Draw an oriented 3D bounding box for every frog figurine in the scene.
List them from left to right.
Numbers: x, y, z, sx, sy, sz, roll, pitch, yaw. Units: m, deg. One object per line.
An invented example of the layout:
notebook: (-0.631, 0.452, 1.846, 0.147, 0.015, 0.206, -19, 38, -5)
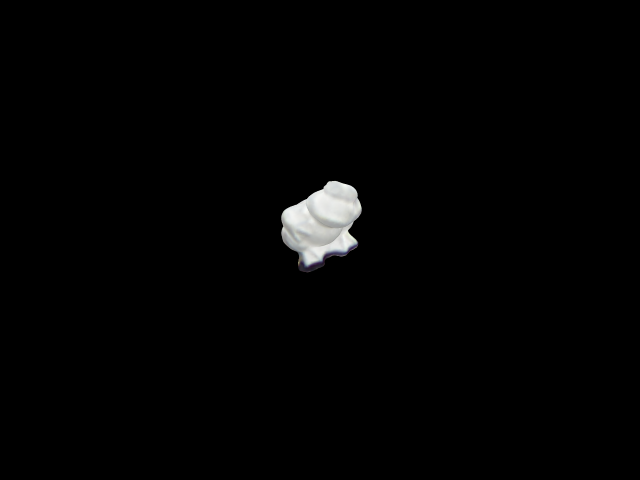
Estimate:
frog figurine: (0.003, -0.043, 0.850, 0.137, 0.155, 0.125, -8, 45, -8)
